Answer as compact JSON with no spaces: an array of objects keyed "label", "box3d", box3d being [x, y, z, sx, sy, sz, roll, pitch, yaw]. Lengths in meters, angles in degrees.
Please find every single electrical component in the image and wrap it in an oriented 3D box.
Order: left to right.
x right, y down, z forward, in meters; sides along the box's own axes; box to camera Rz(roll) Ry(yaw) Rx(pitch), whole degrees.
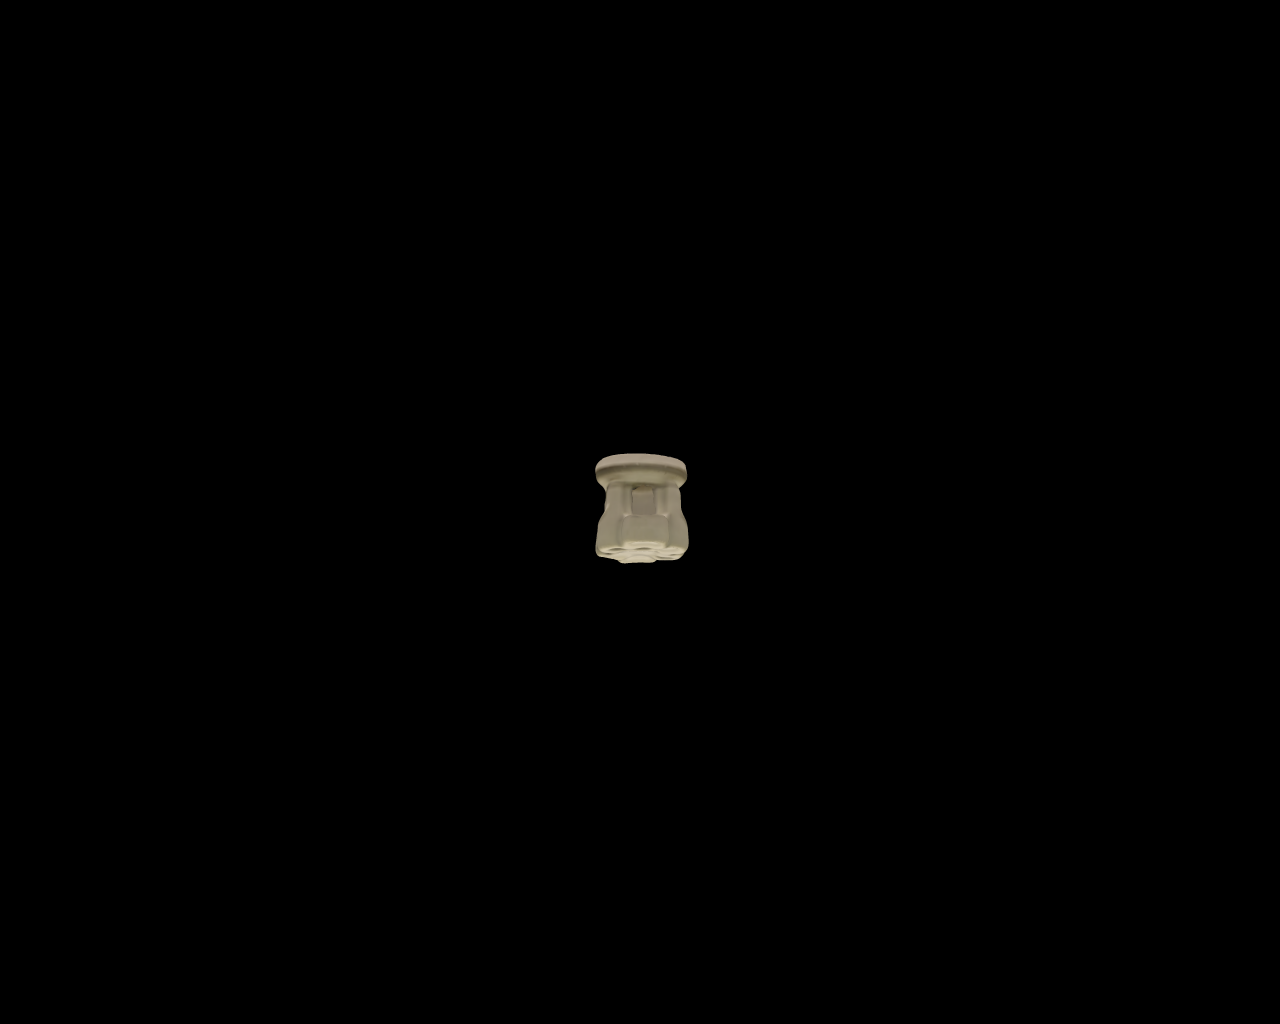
[{"label":"electrical component","box3d":[0.001,-0.003,0.650,0.058,0.057,0.078,1,-11,-4]}]
